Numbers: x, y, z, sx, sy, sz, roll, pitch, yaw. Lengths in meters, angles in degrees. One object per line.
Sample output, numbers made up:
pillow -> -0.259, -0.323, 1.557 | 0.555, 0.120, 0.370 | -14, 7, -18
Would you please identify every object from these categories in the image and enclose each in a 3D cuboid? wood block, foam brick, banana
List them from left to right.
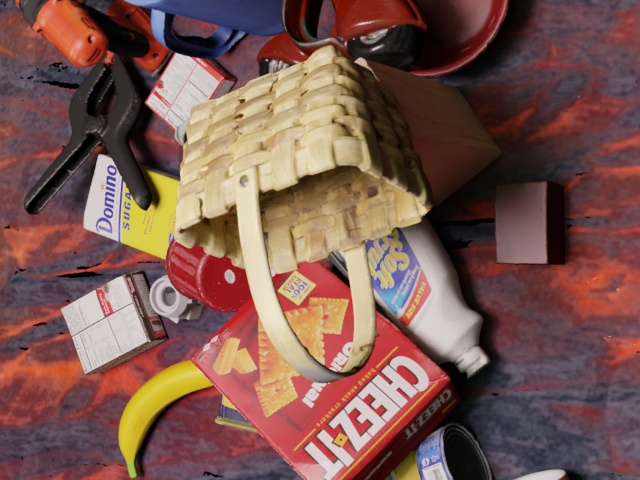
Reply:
banana -> -0.176, 0.188, 1.226 | 0.198, 0.069, 0.037 | -48, -4, 22
wood block -> 0.075, -0.094, 0.983 | 0.091, 0.090, 0.205 | -39, -18, 24
foam brick -> 0.197, -0.015, 1.003 | 0.053, 0.078, 0.051 | 0, 0, 30

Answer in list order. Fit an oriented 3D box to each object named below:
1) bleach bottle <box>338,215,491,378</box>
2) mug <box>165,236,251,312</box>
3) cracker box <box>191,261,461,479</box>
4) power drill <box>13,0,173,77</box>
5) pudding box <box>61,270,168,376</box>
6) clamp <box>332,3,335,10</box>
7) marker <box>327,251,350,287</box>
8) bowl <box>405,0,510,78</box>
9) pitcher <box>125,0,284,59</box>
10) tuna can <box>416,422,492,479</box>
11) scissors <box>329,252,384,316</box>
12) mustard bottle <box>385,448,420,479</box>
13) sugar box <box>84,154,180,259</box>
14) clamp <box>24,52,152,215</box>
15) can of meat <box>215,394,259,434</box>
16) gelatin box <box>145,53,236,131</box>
bleach bottle -> 0.088, 0.023, 1.060 | 0.103, 0.251, 0.068 | -44, -18, 25
mug -> -0.101, 0.019, 1.138 | 0.093, 0.117, 0.082 | 37, -6, -29
cracker box -> 0.002, 0.133, 1.036 | 0.214, 0.164, 0.072 | 41, -10, 31
power drill -> -0.258, -0.253, 1.185 | 0.057, 0.184, 0.187 | -49, -21, 22
pudding box -> -0.244, 0.099, 1.261 | 0.114, 0.090, 0.039 | -28, -10, 28
clamp -> 0.053, -0.311, 1.093 | 0.120, 0.171, 0.039 | 8, 8, 36
marker -> 0.041, 0.064, 1.110 | 0.020, 0.121, 0.020 | -26, -15, -8
bowl -> 0.119, -0.237, 1.045 | 0.162, 0.162, 0.055 | 0, 0, 30
pitcher -> -0.114, -0.270, 1.072 | 0.145, 0.149, 0.242 | -7, 3, 28
tuna can -> 0.129, 0.221, 1.022 | 0.034, 0.086, 0.086 | -29, -15, 28
scissors -> -0.007, 0.001, 1.093 | 0.016, 0.202, 0.096 | -36, -1, -16
mustard bottle -> 0.044, 0.192, 1.085 | 0.096, 0.192, 0.058 | -34, -16, 17
sugar box -> -0.190, -0.033, 1.226 | 0.176, 0.093, 0.048 | 18, 8, 27
clamp -> -0.244, -0.121, 1.227 | 0.165, 0.210, 0.036 | 6, -18, 24
can of meat -> -0.057, 0.161, 1.145 | 0.102, 0.084, 0.057 | 7, 1, 29
gelatin box -> -0.148, -0.168, 1.212 | 0.073, 0.089, 0.030 | 42, 20, 22
